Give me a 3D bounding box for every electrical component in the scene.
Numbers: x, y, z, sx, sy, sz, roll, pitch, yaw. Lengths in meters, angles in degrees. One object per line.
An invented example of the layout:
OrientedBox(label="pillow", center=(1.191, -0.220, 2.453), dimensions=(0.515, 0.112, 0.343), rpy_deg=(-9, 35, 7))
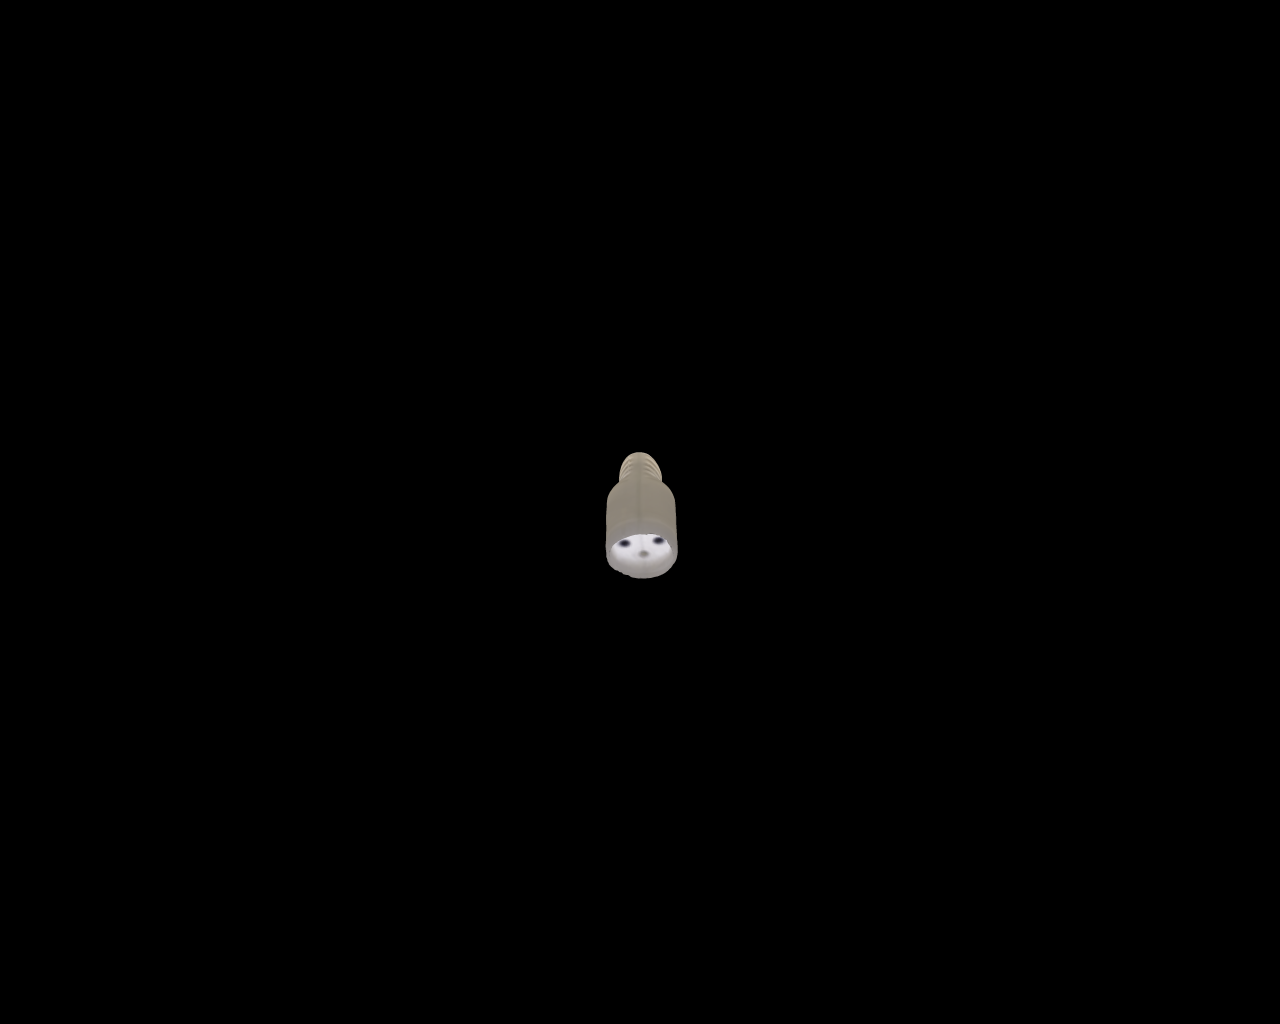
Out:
OrientedBox(label="electrical component", center=(0.001, -0.003, 0.650), dimensions=(0.043, 0.081, 0.043), rpy_deg=(0, -43, 0))
